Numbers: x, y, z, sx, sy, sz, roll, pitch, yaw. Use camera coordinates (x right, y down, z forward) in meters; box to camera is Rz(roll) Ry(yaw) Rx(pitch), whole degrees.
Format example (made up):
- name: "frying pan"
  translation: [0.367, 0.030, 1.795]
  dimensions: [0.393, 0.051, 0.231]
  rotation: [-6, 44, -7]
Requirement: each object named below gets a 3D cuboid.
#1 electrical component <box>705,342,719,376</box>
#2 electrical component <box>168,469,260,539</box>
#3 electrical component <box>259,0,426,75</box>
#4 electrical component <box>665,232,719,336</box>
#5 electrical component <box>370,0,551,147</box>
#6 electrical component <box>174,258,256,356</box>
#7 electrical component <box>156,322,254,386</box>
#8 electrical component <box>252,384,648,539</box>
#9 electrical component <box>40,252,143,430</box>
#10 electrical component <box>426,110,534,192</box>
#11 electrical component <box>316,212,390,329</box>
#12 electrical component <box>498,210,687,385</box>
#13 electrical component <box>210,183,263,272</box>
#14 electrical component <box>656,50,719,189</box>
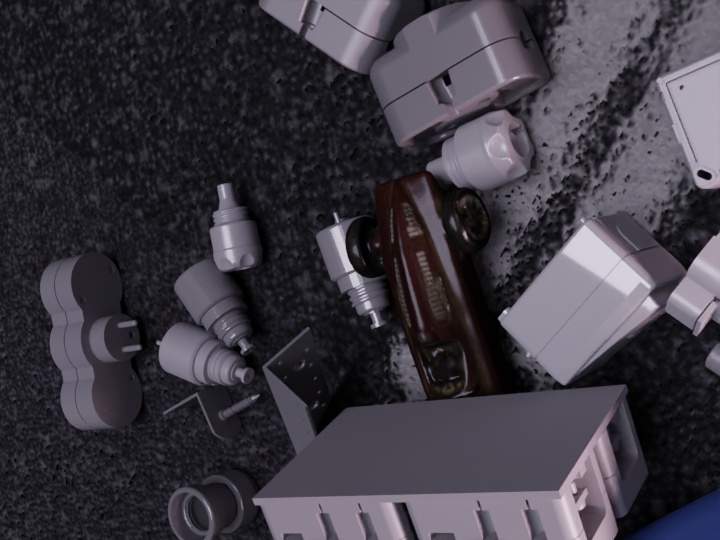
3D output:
- name: "electrical component"
  translation: [0.213, 0.061, 0.568]
  dimensions: [0.062, 0.048, 0.048]
  rotation: [38, 116, 32]
- name: "electrical component"
  translation: [-0.106, 0.173, 0.789]
  dimensions: [0.045, 0.055, 0.045]
  rotation: [5, 100, 33]
- name: "electrical component"
  translation: [-0.010, -0.172, 0.679]
  dimensions: [0.095, 0.054, 0.059]
  rotation: [39, 115, 24]
- name: "electrical component"
  translation: [0.205, 0.006, 0.554]
  dimensions: [0.057, 0.058, 0.078]
  rotation: [38, 80, 21]
- name: "electrical component"
  translation: [0.057, -0.120, 0.641]
  dimensions: [0.095, 0.054, 0.059]
  rotation: [-26, 82, 33]
- name: "electrical component"
  translation: [-0.101, 0.027, 0.775]
  dimensions: [0.040, 0.040, 0.078]
  rotation: [-46, 71, 29]
- name: "electrical component"
  translation: [-0.111, 0.065, 0.786]
  dimensions: [0.078, 0.040, 0.040]
  rotation: [18, 106, 31]
- name: "electrical component"
  translation: [0.051, 0.121, 0.592]
  dimensions: [0.186, 0.105, 0.060]
  rotation: [-10, 107, 35]
- name: "electrical component"
  translation: [-0.197, 0.054, 0.835]
  dimensions: [0.074, 0.052, 0.138]
  rotation: [-10, 91, 34]
- name: "electrical component"
  translation: [0.069, -0.067, 0.647]
  dimensions: [0.062, 0.043, 0.043]
  rotation: [-21, 85, 36]
- name: "electrical component"
  translation: [0.000, 0.000, 0.704]
  dimensions: [0.040, 0.040, 0.078]
  rotation: [-23, 84, 34]
- name: "electrical component"
  translation: [0.130, 0.022, 0.607]
  dimensions: [0.061, 0.062, 0.096]
  rotation: [47, 118, 20]
- name: "electrical component"
  translation: [-0.090, -0.031, 0.764]
  dimensions: [0.035, 0.035, 0.061]
  rotation: [-14, 86, 34]
- name: "electrical component"
  translation: [0.210, -0.086, 0.544]
  dimensions: [0.096, 0.061, 0.061]
  rotation: [-22, 84, 26]
